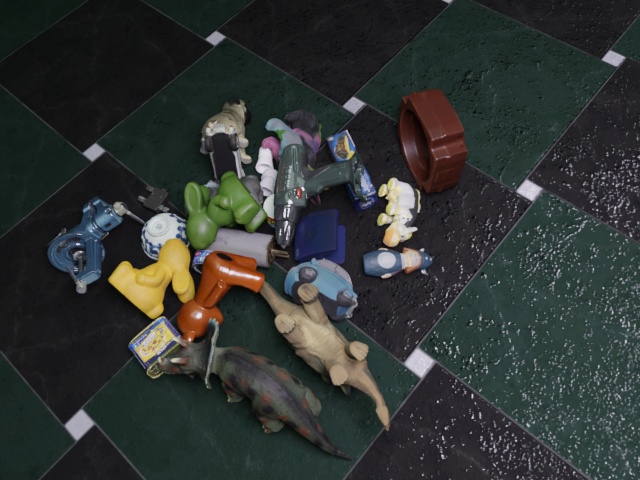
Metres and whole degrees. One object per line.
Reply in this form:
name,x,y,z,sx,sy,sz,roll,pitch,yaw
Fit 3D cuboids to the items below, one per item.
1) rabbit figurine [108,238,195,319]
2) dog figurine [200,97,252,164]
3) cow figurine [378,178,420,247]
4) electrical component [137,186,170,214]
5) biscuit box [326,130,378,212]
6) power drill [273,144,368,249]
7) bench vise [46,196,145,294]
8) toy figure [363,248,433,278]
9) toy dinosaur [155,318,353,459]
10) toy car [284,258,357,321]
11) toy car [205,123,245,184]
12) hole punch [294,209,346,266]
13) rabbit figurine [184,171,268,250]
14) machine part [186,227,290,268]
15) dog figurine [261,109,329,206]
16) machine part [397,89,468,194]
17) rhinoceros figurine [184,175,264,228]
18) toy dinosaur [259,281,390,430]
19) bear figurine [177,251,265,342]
rabbit figurine,-0.348,0.075,1.179,0.162,0.121,0.173,33,69,15
dog figurine,-0.235,-0.301,1.346,0.121,0.172,0.190,-2,67,-1
cow figurine,0.186,-0.053,1.226,0.098,0.068,0.167,15,62,-21
electrical component,-0.403,-0.099,1.332,0.094,0.021,0.063,23,66,17
biscuit box,0.076,-0.168,1.302,0.059,0.062,0.203,-21,62,-3
power drill,-0.002,-0.103,1.170,0.207,0.086,0.232,-9,75,22
bench vise,-0.519,0.018,1.214,0.224,0.128,0.241,-25,45,0
toy figure,0.173,0.049,1.182,0.155,0.058,0.064,-5,100,1
toy dinosaur,-0.111,0.275,1.010,0.405,0.192,0.131,23,68,18
toy car,0.012,0.094,1.148,0.162,0.109,0.103,24,49,8
toy car,-0.220,-0.180,1.264,0.074,0.201,0.056,-2,35,5
hole punch,-0.002,-0.004,1.209,0.116,0.092,0.142,-3,65,8
rabbit figurine,-0.224,-0.059,1.147,0.170,0.121,0.159,-39,85,0
machine part,-0.188,0.014,1.219,0.243,0.079,0.079,10,63,9
dog figurine,-0.036,-0.194,1.301,0.191,0.108,0.219,-27,74,-33
machine part,0.256,-0.227,1.237,0.087,0.200,0.201,-18,61,-7
rhinoceros figurine,-0.222,-0.090,1.243,0.190,0.112,0.073,-19,25,11
toy dinosaur,-0.019,0.184,1.044,0.105,0.198,0.472,-35,56,-14
bear figurine,-0.214,0.126,1.116,0.132,0.120,0.195,17,101,-24
